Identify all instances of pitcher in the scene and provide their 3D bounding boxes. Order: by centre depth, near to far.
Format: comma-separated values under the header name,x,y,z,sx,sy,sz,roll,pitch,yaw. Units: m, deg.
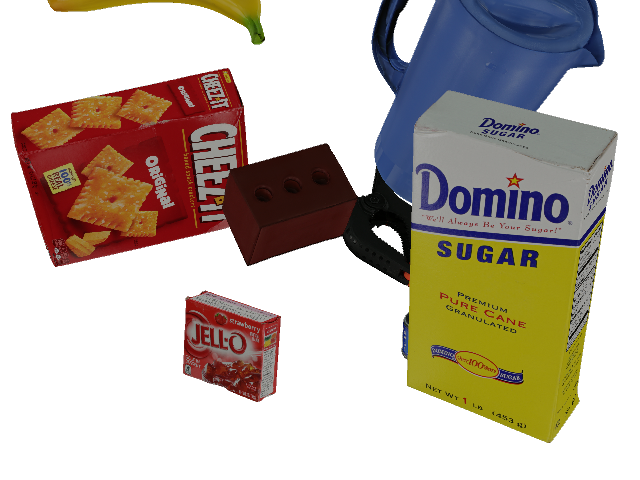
name,x,y,z,sx,sy,sz,roll,pitch,yaw
pitcher,0.125,-0.143,0.957,0.144,0.149,0.243,-7,-31,-24

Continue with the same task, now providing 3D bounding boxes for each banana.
name,x,y,z,sx,sy,sz,roll,pitch,yaw
banana,-0.130,-0.209,0.895,0.198,0.069,0.037,11,-41,16

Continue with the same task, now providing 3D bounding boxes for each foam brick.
name,x,y,z,sx,sy,sz,roll,pitch,yaw
foam brick,-0.023,-0.026,0.752,0.078,0.053,0.051,-18,-25,-21

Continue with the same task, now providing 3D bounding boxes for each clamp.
name,x,y,z,sx,sy,sz,roll,pitch,yaw
clamp,0.044,-0.034,1.167,0.164,0.210,0.036,-11,-37,-20

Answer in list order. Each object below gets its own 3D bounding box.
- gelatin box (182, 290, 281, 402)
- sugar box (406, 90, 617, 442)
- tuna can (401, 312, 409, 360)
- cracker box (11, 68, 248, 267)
name,x,y,z,sx,sy,sz,roll,pitch,yaw
gelatin box,-0.079,0.091,0.928,0.089,0.073,0.030,16,20,32
sugar box,0.094,0.017,0.559,0.093,0.176,0.048,18,42,27
tuna can,0.119,0.090,0.997,0.086,0.034,0.086,0,16,0
cracker box,-0.180,-0.068,1.056,0.213,0.072,0.164,-13,-41,-11
